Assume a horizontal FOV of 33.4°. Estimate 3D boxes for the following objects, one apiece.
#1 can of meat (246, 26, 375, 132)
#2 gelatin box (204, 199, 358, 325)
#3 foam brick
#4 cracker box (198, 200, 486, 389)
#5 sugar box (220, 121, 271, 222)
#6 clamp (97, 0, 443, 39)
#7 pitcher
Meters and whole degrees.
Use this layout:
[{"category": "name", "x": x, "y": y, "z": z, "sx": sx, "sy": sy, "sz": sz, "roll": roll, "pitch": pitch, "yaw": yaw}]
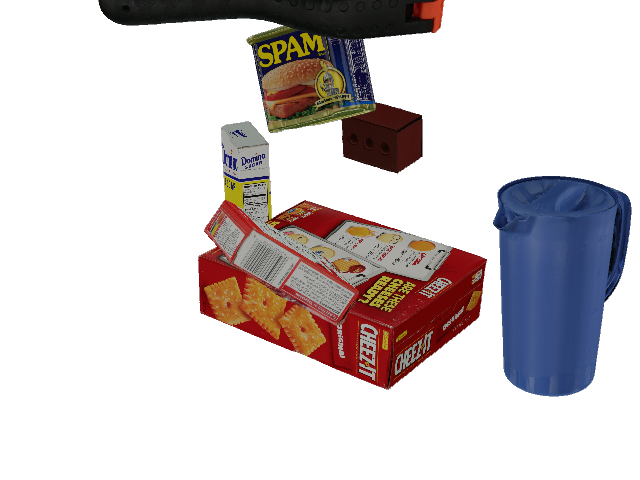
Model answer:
[{"category": "can of meat", "x": -0.007, "y": -0.142, "z": 0.913, "sx": 0.102, "sy": 0.084, "sz": 0.057, "roll": -9, "pitch": 3, "yaw": 34}, {"category": "gelatin box", "x": -0.026, "y": 0.014, "z": 0.694, "sx": 0.089, "sy": 0.030, "sz": 0.073, "roll": 32, "pitch": 4, "yaw": -25}, {"category": "foam brick", "x": 0.068, "y": -0.116, "z": 1.185, "sx": 0.078, "sy": 0.053, "sz": 0.051, "roll": 20, "pitch": 38, "yaw": 35}, {"category": "cracker box", "x": 0.019, "y": 0.044, "z": 0.986, "sx": 0.214, "sy": 0.072, "sz": 0.163, "roll": 19, "pitch": 31, "yaw": 32}, {"category": "sugar box", "x": -0.091, "y": -0.049, "z": 1.320, "sx": 0.048, "sy": 0.176, "sz": 0.093, "roll": -11, "pitch": 26, "yaw": -15}, {"category": "clamp", "x": -0.025, "y": -0.129, "z": 0.547, "sx": 0.171, "sy": 0.039, "sz": 0.120, "roll": 13, "pitch": 41, "yaw": 15}, {"category": "pitcher", "x": 0.280, "y": 0.052, "z": 1.248, "sx": 0.149, "sy": 0.243, "sz": 0.144, "roll": 4, "pitch": 24, "yaw": 15}]
